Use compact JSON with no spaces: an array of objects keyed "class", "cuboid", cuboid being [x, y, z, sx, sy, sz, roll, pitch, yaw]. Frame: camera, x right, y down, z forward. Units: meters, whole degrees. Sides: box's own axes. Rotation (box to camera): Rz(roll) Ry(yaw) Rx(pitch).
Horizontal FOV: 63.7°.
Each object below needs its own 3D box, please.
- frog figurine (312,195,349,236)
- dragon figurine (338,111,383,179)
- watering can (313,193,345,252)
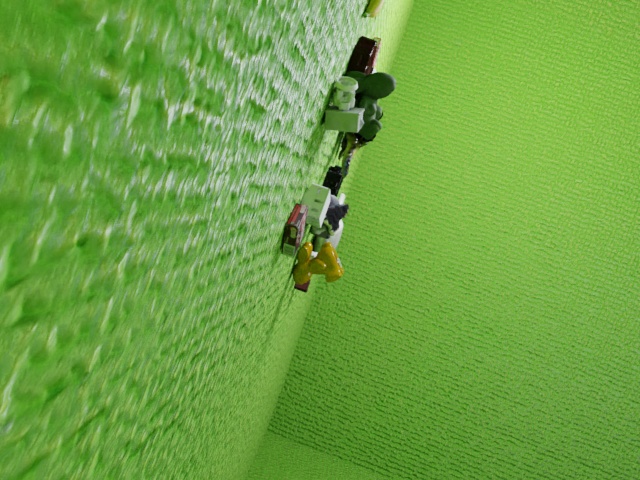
[{"class":"frog figurine","cuboid":[0.005,-0.087,1.725,0.160,0.122,0.137,15,-86,59]},{"class":"dragon figurine","cuboid":[0.117,-0.356,1.817,0.239,0.122,0.417,121,-9,-70]},{"class":"watering can","cuboid":[0.048,-0.050,2.216,0.355,0.104,0.219,-65,174,-58]}]
